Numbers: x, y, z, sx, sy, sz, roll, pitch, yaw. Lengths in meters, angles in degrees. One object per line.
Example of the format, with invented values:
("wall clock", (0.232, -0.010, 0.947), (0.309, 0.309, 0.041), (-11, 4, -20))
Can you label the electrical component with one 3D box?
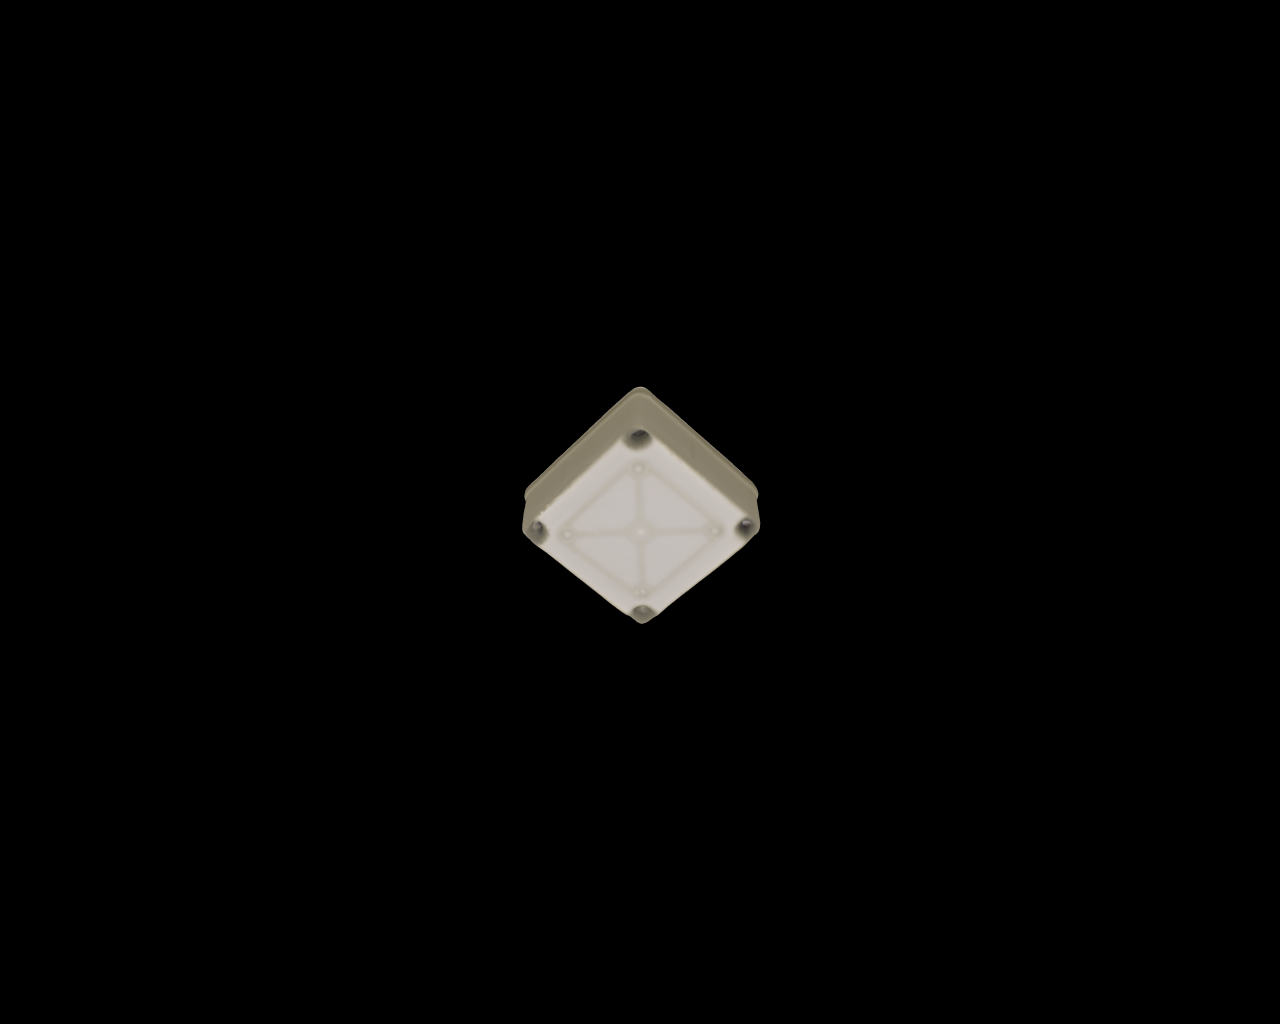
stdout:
("electrical component", (0.001, -0.003, 0.650), (0.108, 0.108, 0.056), (39, 24, -22))
